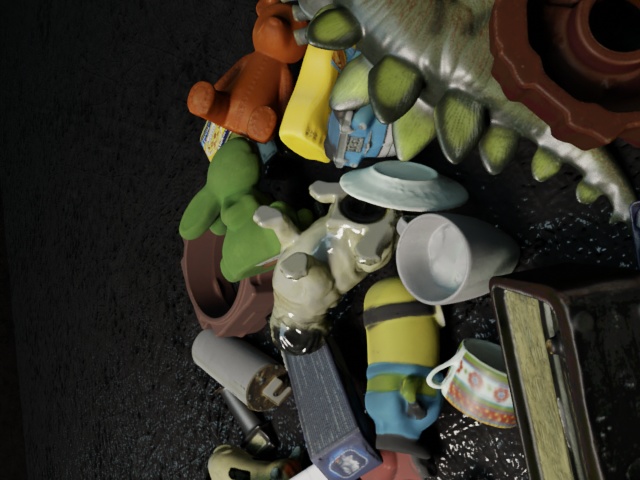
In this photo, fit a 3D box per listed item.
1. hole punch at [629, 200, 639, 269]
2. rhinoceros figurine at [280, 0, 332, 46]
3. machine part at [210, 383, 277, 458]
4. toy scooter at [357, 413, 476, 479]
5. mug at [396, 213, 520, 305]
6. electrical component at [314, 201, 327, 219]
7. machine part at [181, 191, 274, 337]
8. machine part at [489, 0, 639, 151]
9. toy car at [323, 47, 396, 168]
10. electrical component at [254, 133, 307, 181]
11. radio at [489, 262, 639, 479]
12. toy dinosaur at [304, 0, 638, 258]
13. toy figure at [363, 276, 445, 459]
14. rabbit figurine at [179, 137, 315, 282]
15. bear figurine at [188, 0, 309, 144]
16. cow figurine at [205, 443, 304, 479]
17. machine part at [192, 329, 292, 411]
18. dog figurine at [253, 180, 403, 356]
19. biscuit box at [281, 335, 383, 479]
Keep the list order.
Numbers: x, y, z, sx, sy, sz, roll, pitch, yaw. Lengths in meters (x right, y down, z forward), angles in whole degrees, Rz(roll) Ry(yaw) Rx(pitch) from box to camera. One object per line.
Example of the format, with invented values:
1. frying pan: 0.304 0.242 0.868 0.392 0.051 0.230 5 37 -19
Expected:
1. hole punch: 0.281 0.016 0.364 0.116 0.092 0.142 -6 84 10
2. rhinoceros figurine: 0.010 -0.296 0.612 0.112 0.073 0.190 -14 41 17
3. machine part: -0.120 0.283 0.852 0.139 0.039 0.084 48 135 22
4. toy scooter: 0.100 0.257 0.576 0.135 0.075 0.184 -50 57 35
5. mug: 0.130 0.012 0.513 0.110 0.107 0.080 39 119 46
6. electrical component: -0.001 -0.002 0.729 0.063 0.021 0.094 -31 67 44
7. machine part: -0.134 0.034 0.835 0.201 0.087 0.201 -47 55 39
8. machine part: 0.212 -0.152 0.384 0.179 0.056 0.179 0 89 7
9. toy car: 0.070 -0.144 0.574 0.109 0.103 0.162 101 -174 -51
10. electrical component: -0.067 -0.153 0.783 0.075 0.048 0.119 -41 60 41
11. radio: 0.201 0.134 0.398 0.131 0.073 0.229 126 132 -86
12. toy dinosaur: 0.116 -0.164 0.470 0.472 0.105 0.198 38 88 12
13. toy figure: 0.085 0.125 0.554 0.082 0.089 0.180 -15 57 45
14. rabbit figurine: -0.096 -0.042 0.695 0.159 0.121 0.170 -26 79 26
15. bear figurine: -0.069 -0.226 0.692 0.120 0.132 0.195 26 96 4
16. cow figurine: -0.085 0.351 0.777 0.195 0.085 0.127 6 107 36
17. machine part: -0.128 0.195 0.836 0.243 0.079 0.079 20 106 47
18. dog figurine: 0.016 0.040 0.602 0.190 0.172 0.121 85 170 -49
19. biscuit box: 0.007 0.179 0.620 0.063 0.059 0.203 -33 28 4
